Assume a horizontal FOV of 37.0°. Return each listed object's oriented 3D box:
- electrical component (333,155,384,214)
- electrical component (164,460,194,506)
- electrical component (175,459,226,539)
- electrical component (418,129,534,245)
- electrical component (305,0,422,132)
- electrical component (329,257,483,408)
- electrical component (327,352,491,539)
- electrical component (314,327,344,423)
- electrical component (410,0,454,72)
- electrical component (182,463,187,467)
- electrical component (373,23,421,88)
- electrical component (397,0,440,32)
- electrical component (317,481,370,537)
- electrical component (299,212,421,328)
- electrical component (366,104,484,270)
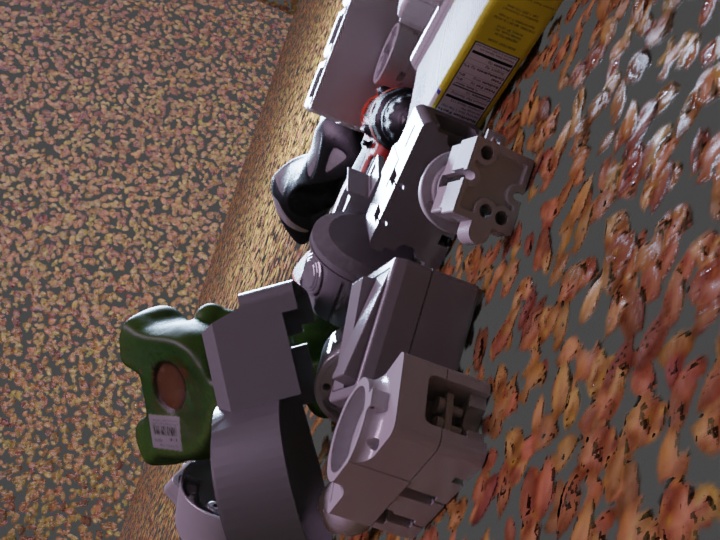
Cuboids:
[{"bbox_3d":[0.011,-0.037,0.786,0.042,0.064,0.081,-91,23,-60],"label":"electrical component"},{"bbox_3d":[-0.109,0.193,0.897,0.062,0.096,0.061,-42,-3,-28],"label":"electrical component"},{"bbox_3d":[-0.091,0.177,0.820,0.099,0.099,0.064,-89,16,-60],"label":"electrical component"},{"bbox_3d":[0.062,-0.045,0.601,0.055,0.048,0.066,-3,67,70],"label":"electrical component"},{"bbox_3d":[0.018,-0.201,0.981,0.062,0.089,0.150,-139,70,-78],"label":"electrical component"},{"bbox_3d":[0.019,0.048,0.600,0.062,0.061,0.096,144,144,-71],"label":"electrical component"},{"bbox_3d":[0.019,0.088,0.539,0.089,0.056,0.050,121,164,-45],"label":"electrical component"},{"bbox_3d":[-0.001,0.066,0.688,0.047,0.055,0.055,-89,22,-70],"label":"electrical component"},{"bbox_3d":[0.073,-0.180,0.795,0.043,0.043,0.081,-81,16,-45],"label":"electrical component"},{"bbox_3d":[-0.137,0.205,1.038,0.083,0.076,0.047,-93,26,-64],"label":"electrical component"},{"bbox_3d":[0.044,-0.178,0.926,0.055,0.047,0.055,-160,90,-79],"label":"electrical component"},{"bbox_3d":[0.069,-0.232,0.864,0.096,0.062,0.061,-82,16,-48],"label":"electrical component"},{"bbox_3d":[0.000,0.129,0.618,0.061,0.035,0.035,126,161,-48],"label":"electrical component"},{"bbox_3d":[0.000,0.000,0.736,0.080,0.080,0.051,-86,14,-56],"label":"electrical component"},{"bbox_3d":[0.043,-0.055,0.698,0.055,0.050,0.089,-99,31,-68],"label":"electrical component"}]
